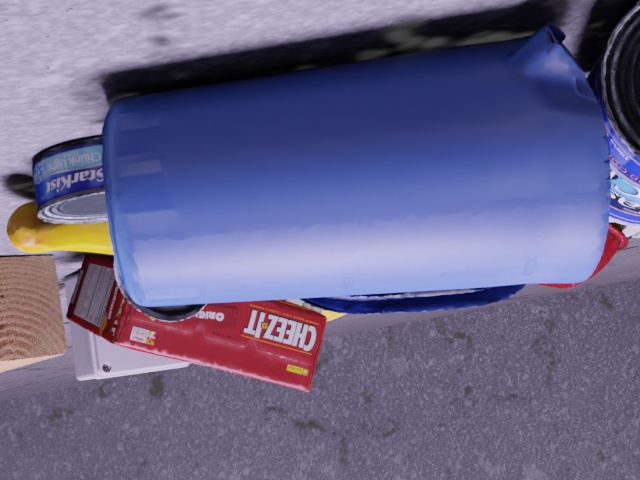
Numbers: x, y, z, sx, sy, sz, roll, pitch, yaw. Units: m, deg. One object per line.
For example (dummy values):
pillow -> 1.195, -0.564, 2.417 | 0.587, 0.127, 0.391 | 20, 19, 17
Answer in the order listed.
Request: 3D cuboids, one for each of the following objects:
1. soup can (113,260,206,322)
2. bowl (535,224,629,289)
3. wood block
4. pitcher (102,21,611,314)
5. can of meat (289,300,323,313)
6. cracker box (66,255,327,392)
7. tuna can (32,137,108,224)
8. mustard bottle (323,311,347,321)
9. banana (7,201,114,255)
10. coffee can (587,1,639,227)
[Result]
soup can -> -0.088, 0.004, 0.719 | 0.069, 0.068, 0.102 | -13, -164, 18
bowl -> 0.199, 0.005, 0.991 | 0.162, 0.055, 0.162 | 19, 171, 3
wood block -> -0.329, 0.081, 0.976 | 0.207, 0.091, 0.090 | -19, 168, 42
pitcher -> 0.016, -0.023, 0.560 | 0.242, 0.149, 0.145 | -6, -176, -4
can of meat -> -0.051, 0.048, 1.092 | 0.102, 0.057, 0.084 | -10, -153, 1
cracker box -> -0.111, 0.064, 0.909 | 0.164, 0.072, 0.214 | 17, 175, -22
tuna can -> -0.129, -0.035, 0.644 | 0.086, 0.034, 0.086 | -10, 172, -2
mustard bottle -> 0.020, 0.045, 1.154 | 0.096, 0.058, 0.192 | -51, -170, -22
banana -> -0.158, -0.007, 0.740 | 0.070, 0.037, 0.197 | 11, -178, 28
coffee can -> 0.192, -0.068, 0.584 | 0.103, 0.103, 0.140 | -11, 171, 3
